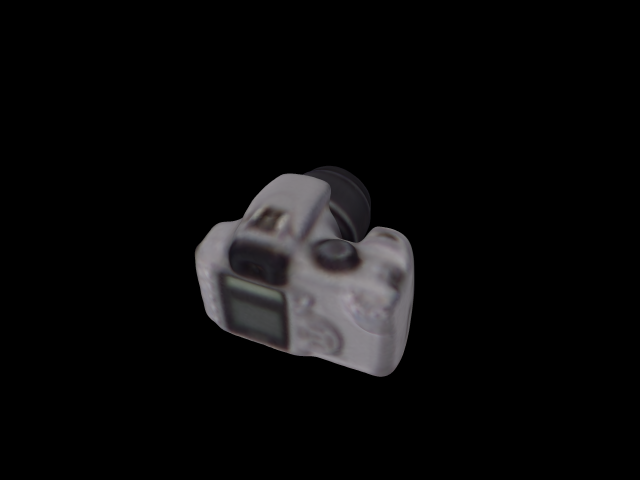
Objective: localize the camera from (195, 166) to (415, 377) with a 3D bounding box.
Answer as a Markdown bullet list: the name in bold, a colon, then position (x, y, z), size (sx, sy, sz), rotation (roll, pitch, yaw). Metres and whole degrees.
- **camera**: position (0.004, 0.001, 0.400), size (0.143, 0.101, 0.137), rotation (14, 42, 17)
